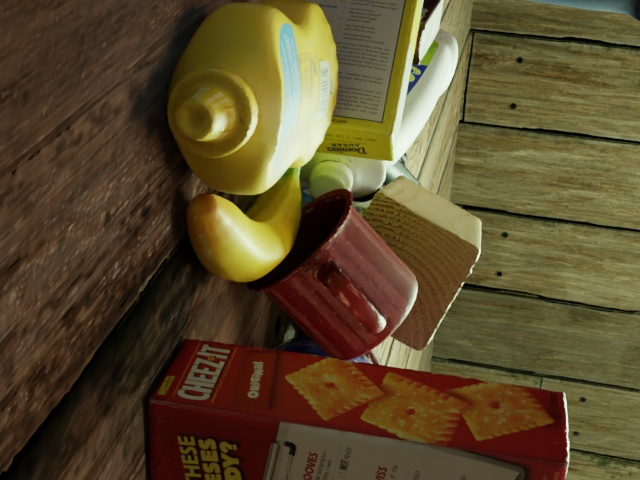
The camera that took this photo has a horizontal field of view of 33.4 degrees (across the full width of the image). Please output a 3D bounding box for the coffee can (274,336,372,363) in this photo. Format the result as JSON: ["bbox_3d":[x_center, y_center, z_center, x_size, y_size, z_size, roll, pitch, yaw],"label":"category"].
[{"bbox_3d":[-0.014,0.136,0.718,0.140,0.103,0.103,-54,150,-70],"label":"coffee can"}]

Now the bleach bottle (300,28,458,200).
[{"bbox_3d":[0.042,-0.100,0.847,0.250,0.102,0.068,-67,173,-54],"label":"bleach bottle"}]

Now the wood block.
[{"bbox_3d":[0.073,0.012,0.871,0.091,0.090,0.206,-61,175,10],"label":"wood block"}]

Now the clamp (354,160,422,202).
[{"bbox_3d":[0.047,-0.083,0.985,0.209,0.036,0.164,-54,132,-57],"label":"clamp"}]

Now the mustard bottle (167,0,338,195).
[{"bbox_3d":[-0.035,-0.074,0.554,0.191,0.058,0.096,-50,147,-72],"label":"mustard bottle"}]

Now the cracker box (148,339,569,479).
[{"bbox_3d":[0.018,0.150,0.593,0.072,0.214,0.164,-67,163,-61],"label":"cracker box"}]

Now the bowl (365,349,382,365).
[{"bbox_3d":[0.028,0.121,0.855,0.162,0.055,0.162,62,2,-4],"label":"bowl"}]

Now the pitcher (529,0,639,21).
[{"bbox_3d":[0.036,-0.156,0.350,0.145,0.243,0.149,86,16,-51],"label":"pitcher"}]

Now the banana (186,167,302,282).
[{"bbox_3d":[-0.043,-0.009,0.639,0.197,0.037,0.069,-49,132,-73],"label":"banana"}]

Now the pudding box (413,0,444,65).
[{"bbox_3d":[0.046,-0.175,0.841,0.113,0.090,0.039,-63,160,-60],"label":"pudding box"}]

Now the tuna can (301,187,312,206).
[{"bbox_3d":[-0.006,0.001,0.857,0.086,0.034,0.086,9,90,-80],"label":"tuna can"}]

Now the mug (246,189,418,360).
[{"bbox_3d":[0.014,0.029,0.706,0.093,0.081,0.117,-44,-161,-2],"label":"mug"}]

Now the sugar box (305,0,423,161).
[{"bbox_3d":[0.018,-0.143,0.702,0.048,0.093,0.176,77,24,-66],"label":"sugar box"}]
